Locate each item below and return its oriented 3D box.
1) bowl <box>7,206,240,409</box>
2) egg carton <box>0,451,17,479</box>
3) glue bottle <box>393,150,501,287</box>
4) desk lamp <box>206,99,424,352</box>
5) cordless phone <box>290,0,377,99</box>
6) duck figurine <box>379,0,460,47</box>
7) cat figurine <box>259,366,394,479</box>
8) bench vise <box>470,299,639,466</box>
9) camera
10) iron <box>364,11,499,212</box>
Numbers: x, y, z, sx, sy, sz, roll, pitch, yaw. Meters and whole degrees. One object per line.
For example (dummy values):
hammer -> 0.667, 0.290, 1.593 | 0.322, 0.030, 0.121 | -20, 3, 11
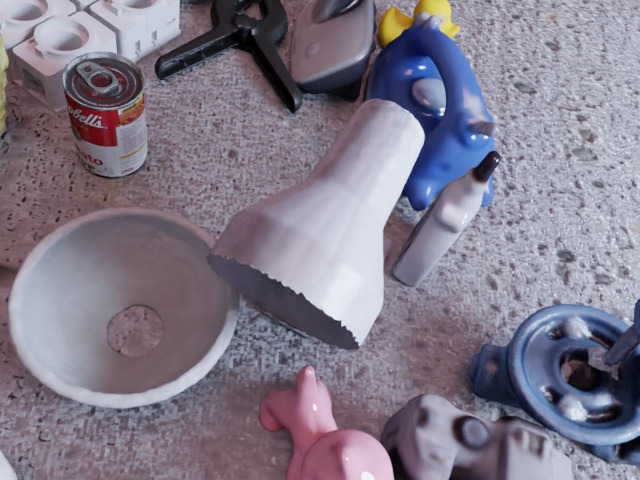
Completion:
bowl -> -0.151, 0.060, 0.460 | 0.167, 0.074, 0.167 | 7, 58, -11
egg carton -> -0.280, 0.176, 0.359 | 0.107, 0.069, 0.150 | 42, 58, 11
glue bottle -> 0.120, -0.024, 0.528 | 0.037, 0.173, 0.078 | 31, 57, 4
desk lamp -> 0.004, 0.002, 0.456 | 0.118, 0.213, 0.203 | 30, 57, 4
cordless phone -> 0.028, -0.265, 0.639 | 0.094, 0.185, 0.147 | 7, 58, -11
duck figurine -> 0.130, -0.275, 0.733 | 0.104, 0.086, 0.078 | 35, 57, 7
cat figurine -> 0.008, 0.154, 0.424 | 0.067, 0.117, 0.127 | -14, 65, -22
bench vise -> 0.256, 0.102, 0.463 | 0.208, 0.219, 0.121 | 6, 58, -12
camera -> 0.118, 0.204, 0.435 | 0.143, 0.100, 0.137 | 21, 57, -2
iron -> 0.121, -0.163, 0.630 | 0.119, 0.141, 0.258 | -5, 62, -18
